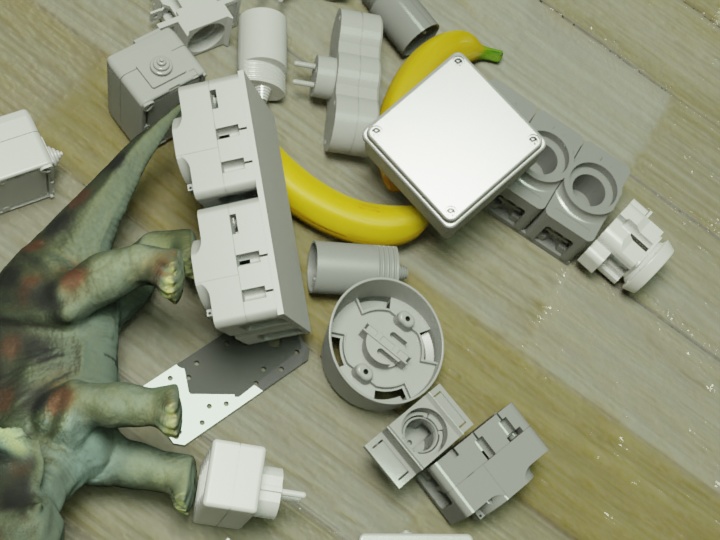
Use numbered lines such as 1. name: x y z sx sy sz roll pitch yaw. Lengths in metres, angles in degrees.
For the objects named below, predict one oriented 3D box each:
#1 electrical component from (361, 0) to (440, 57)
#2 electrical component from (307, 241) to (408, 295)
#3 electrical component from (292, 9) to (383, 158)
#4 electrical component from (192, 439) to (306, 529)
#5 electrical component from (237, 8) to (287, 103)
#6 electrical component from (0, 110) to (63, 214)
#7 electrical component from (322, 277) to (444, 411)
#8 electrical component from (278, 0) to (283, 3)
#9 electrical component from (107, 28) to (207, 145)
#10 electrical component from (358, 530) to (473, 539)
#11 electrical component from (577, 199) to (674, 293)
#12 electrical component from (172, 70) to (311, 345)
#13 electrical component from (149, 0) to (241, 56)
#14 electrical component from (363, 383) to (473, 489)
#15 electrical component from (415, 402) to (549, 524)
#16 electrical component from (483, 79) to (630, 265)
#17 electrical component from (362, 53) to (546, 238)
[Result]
1. electrical component: 0.032 -0.242 0.995 0.043 0.043 0.081 -34 80 -24
2. electrical component: 0.000 0.000 0.890 0.081 0.043 0.043 4 68 -14
3. electrical component: -0.023 -0.168 0.946 0.074 0.052 0.138 7 67 -11
4. electrical component: -0.078 0.160 0.784 0.076 0.083 0.047 11 67 -10
5. electrical component: -0.086 -0.183 0.941 0.043 0.043 0.081 4 69 -13
6. electrical component: -0.282 -0.084 0.840 0.096 0.061 0.061 -23 77 -22
7. electrical component: 0.017 0.062 0.859 0.099 0.064 0.099 5 68 -13
8. electrical component: -0.074 -0.275 0.975 0.138 0.052 0.073 15 66 -9
9. electrical component: -0.169 -0.151 0.877 0.062 0.096 0.061 -33 77 -23
10. electrical component: 0.038 0.244 0.800 0.100 0.048 0.099 4 68 -13
11. electrical component: 0.239 -0.017 0.953 0.057 0.058 0.078 43 64 7
12. electrical component: -0.092 -0.043 0.829 0.060 0.105 0.186 -12 78 6
13. electrical component: -0.148 -0.224 0.942 0.081 0.042 0.063 -27 76 -23
14. electrical component: 0.042 0.132 0.838 0.081 0.063 0.042 -36 80 -24
15. electrical component: 0.099 0.156 0.850 0.089 0.050 0.055 -34 80 -24
16. electrical component: 0.152 -0.089 0.955 0.150 0.061 0.089 33 65 0
17. electrical component: 0.076 -0.102 0.884 0.109 0.056 0.108 -41 81 -6
